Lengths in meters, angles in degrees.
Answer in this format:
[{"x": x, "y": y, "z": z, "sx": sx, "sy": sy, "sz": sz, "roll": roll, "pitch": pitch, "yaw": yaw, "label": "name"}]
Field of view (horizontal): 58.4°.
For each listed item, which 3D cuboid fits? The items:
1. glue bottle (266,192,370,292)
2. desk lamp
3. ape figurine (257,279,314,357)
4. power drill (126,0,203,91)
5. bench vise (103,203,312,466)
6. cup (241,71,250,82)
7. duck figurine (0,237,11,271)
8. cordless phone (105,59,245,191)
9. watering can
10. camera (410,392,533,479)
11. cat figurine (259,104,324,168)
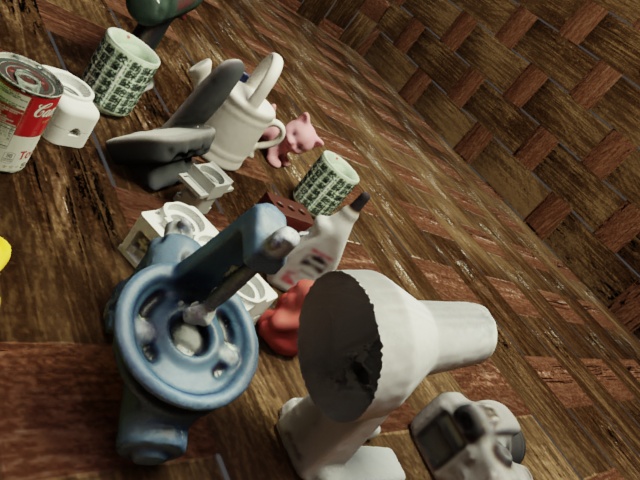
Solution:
[{"x": 0.007, "y": 0.003, "z": 0.740, "sx": 0.078, "sy": 0.173, "sz": 0.037, "roll": 26, "pitch": 26, "yaw": -29, "label": "glue bottle"}, {"x": 0.050, "y": 0.128, "z": 0.523, "sx": 0.204, "sy": 0.213, "sz": 0.117, "roll": 18, "pitch": 31, "yaw": -42, "label": "desk lamp"}, {"x": -0.029, "y": 0.081, "z": 0.647, "sx": 0.076, "sy": 0.092, "sz": 0.078, "roll": 46, "pitch": 23, "yaw": 16, "label": "ape figurine"}, {"x": -0.261, "y": -0.344, "z": 0.919, "sx": 0.076, "sy": 0.208, "sz": 0.229, "roll": 35, "pitch": 23, "yaw": -10, "label": "power drill"}, {"x": -0.105, "y": 0.033, "z": 0.451, "sx": 0.122, "sy": 0.219, "sz": 0.207, "roll": 13, "pitch": 35, "yaw": -47, "label": "bench vise"}, {"x": -0.162, "y": -0.258, "z": 1.061, "sx": 0.092, "sy": 0.095, "sz": 0.117, "roll": 21, "pitch": 29, "yaw": -38, "label": "cup"}, {"x": -0.256, "y": 0.031, "z": 0.394, "sx": 0.077, "sy": 0.086, "sz": 0.104, "roll": 38, "pitch": 23, "yaw": -5, "label": "duck figurine"}, {"x": -0.179, "y": -0.165, "z": 0.746, "sx": 0.094, "sy": 0.185, "sz": 0.148, "roll": 39, "pitch": 23, "yaw": -1, "label": "cordless phone"}, {"x": -0.127, "y": -0.216, "z": 0.909, "sx": 0.174, "sy": 0.194, "sz": 0.100, "roll": 17, "pitch": 32, "yaw": -43, "label": "watering can"}, {"x": 0.203, "y": 0.251, "z": 0.679, "sx": 0.137, "sy": 0.100, "sz": 0.143, "roll": 19, "pitch": 30, "yaw": -41, "label": "camera"}, {"x": -0.061, "y": -0.201, "z": 1.083, "sx": 0.127, "sy": 0.117, "sz": 0.067, "roll": 44, "pitch": 23, "yaw": 11, "label": "cat figurine"}]
